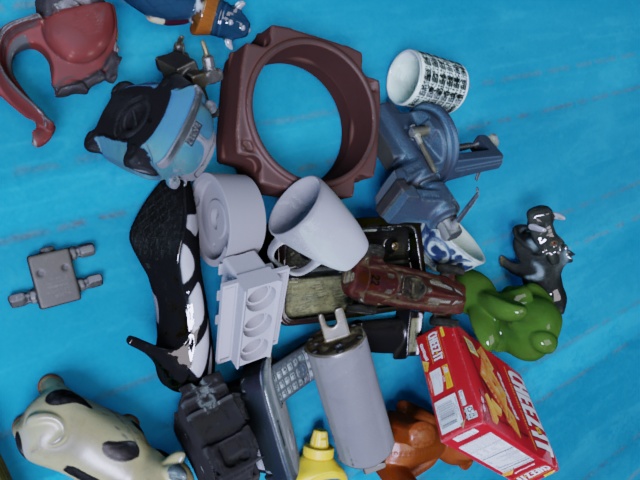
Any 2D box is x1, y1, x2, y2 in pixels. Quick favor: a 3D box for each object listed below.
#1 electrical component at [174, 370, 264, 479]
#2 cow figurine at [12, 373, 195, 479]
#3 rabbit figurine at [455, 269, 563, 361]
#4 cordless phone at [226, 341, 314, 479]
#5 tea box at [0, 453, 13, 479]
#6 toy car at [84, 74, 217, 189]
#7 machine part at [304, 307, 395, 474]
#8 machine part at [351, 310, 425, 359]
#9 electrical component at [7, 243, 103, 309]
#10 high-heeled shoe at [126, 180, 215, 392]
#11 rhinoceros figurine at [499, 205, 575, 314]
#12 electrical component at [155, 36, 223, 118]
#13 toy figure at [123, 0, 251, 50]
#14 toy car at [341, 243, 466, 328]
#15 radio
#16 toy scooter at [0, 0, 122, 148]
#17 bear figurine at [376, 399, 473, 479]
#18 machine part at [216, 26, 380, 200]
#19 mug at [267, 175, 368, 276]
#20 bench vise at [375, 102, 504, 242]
[{"bbox_3d":[-0.116,0.231,0.599,0.058,0.115,0.134,-17,141,-28],"label":"electrical component"},{"bbox_3d":[-0.212,0.220,0.550,0.194,0.127,0.085,39,74,-21],"label":"cow figurine"},{"bbox_3d":[0.266,0.113,0.818,0.170,0.159,0.121,31,109,3],"label":"rabbit figurine"},{"bbox_3d":[-0.028,0.201,0.689,0.184,0.089,0.146,-23,100,-47],"label":"cordless phone"},{"bbox_3d":[-0.341,0.267,0.509,0.098,0.068,0.169,-22,99,-29],"label":"tea box"},{"bbox_3d":[-0.170,-0.107,0.580,0.102,0.162,0.109,38,69,-49],"label":"toy car"},{"bbox_3d":[0.038,0.194,0.671,0.079,0.079,0.243,-25,112,-28],"label":"machine part"},{"bbox_3d":[0.096,0.137,0.777,0.139,0.039,0.084,2,96,-31],"label":"machine part"},{"bbox_3d":[-0.284,0.038,0.572,0.094,0.021,0.063,-16,97,-28],"label":"electrical component"},{"bbox_3d":[-0.152,0.047,0.630,0.145,0.086,0.249,43,49,-53],"label":"high-heeled shoe"},{"bbox_3d":[0.362,0.037,0.887,0.073,0.112,0.190,-20,107,-26],"label":"rhinoceros figurine"},{"bbox_3d":[-0.148,-0.188,0.617,0.045,0.102,0.078,-37,131,-21],"label":"electrical component"},{"bbox_3d":[-0.155,-0.278,0.632,0.154,0.064,0.058,13,46,-33],"label":"toy figure"},{"bbox_3d":[0.119,0.063,0.698,0.202,0.053,0.089,14,79,-26],"label":"toy car"},{"bbox_3d":[0.033,0.035,0.721,0.229,0.073,0.131,-4,91,-30],"label":"radio"},{"bbox_3d":[-0.279,-0.175,0.551,0.184,0.075,0.135,-31,104,-23],"label":"toy scooter"},{"bbox_3d":[0.171,0.296,0.766,0.196,0.132,0.120,9,88,-23],"label":"bear figurine"},{"bbox_3d":[-0.024,-0.153,0.688,0.201,0.087,0.201,6,84,-29],"label":"machine part"},{"bbox_3d":[-0.001,-0.002,0.623,0.107,0.081,0.109,37,90,-30],"label":"mug"},{"bbox_3d":[0.176,-0.107,0.752,0.240,0.128,0.224,-13,53,-30],"label":"bench vise"}]
